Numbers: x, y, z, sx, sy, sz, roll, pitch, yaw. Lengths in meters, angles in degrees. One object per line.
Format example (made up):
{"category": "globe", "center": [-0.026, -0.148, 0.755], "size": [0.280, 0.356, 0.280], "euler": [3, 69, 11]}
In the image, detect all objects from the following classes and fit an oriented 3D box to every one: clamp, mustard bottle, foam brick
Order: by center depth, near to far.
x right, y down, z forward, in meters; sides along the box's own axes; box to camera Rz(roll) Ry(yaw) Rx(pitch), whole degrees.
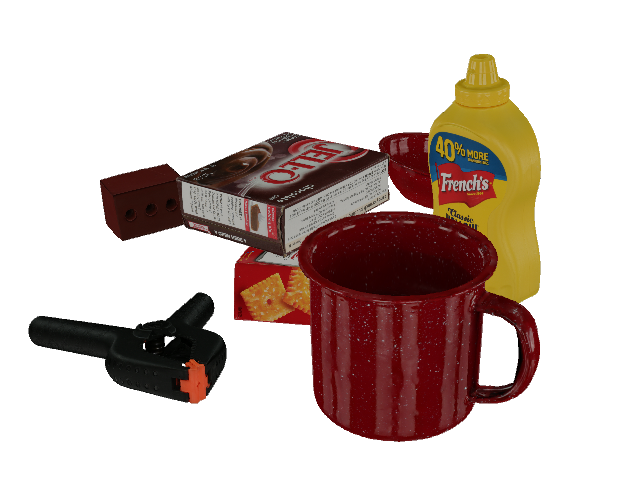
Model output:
{"category": "mustard bottle", "center": [0.126, -0.049, 0.829], "size": [0.058, 0.192, 0.096], "euler": [-21, 30, -33]}
{"category": "clamp", "center": [-0.127, 0.083, 0.866], "size": [0.164, 0.036, 0.210], "euler": [-11, 16, -32]}
{"category": "foam brick", "center": [-0.183, -0.040, 1.108], "size": [0.078, 0.053, 0.051], "euler": [-17, 30, -21]}

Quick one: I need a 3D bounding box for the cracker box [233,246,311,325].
{"category": "cracker box", "center": [0.027, 0.041, 1.144], "size": [0.214, 0.072, 0.164], "euler": [5, 15, 7]}

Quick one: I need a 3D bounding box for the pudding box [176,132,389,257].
{"category": "pudding box", "center": [-0.022, -0.033, 0.691], "size": [0.090, 0.039, 0.113], "euler": [15, 31, 36]}

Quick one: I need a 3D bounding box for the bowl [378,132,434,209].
{"category": "bowl", "center": [0.144, -0.077, 1.274], "size": [0.162, 0.055, 0.162], "euler": [8, 24, -4]}

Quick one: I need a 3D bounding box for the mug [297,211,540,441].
{"category": "mug", "center": [0.047, 0.044, 0.507], "size": [0.117, 0.081, 0.093], "euler": [11, 28, 24]}
